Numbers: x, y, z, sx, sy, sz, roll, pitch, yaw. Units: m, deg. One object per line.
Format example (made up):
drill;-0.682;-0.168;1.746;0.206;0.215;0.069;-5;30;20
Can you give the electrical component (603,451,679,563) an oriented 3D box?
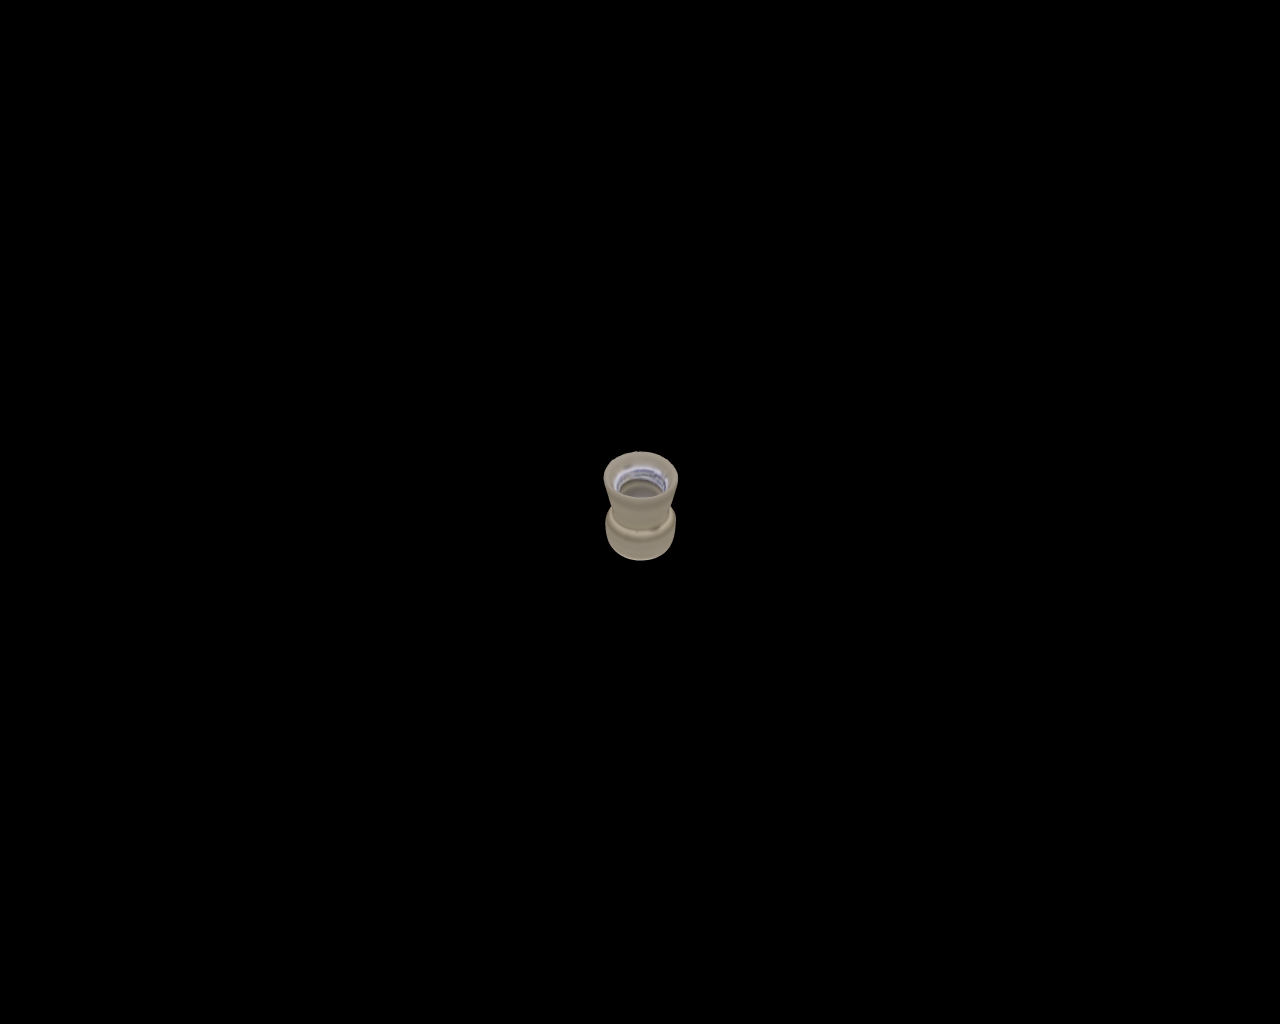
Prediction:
electrical component;0.001;-0.003;0.650;0.045;0.055;0.045;0;44;0
